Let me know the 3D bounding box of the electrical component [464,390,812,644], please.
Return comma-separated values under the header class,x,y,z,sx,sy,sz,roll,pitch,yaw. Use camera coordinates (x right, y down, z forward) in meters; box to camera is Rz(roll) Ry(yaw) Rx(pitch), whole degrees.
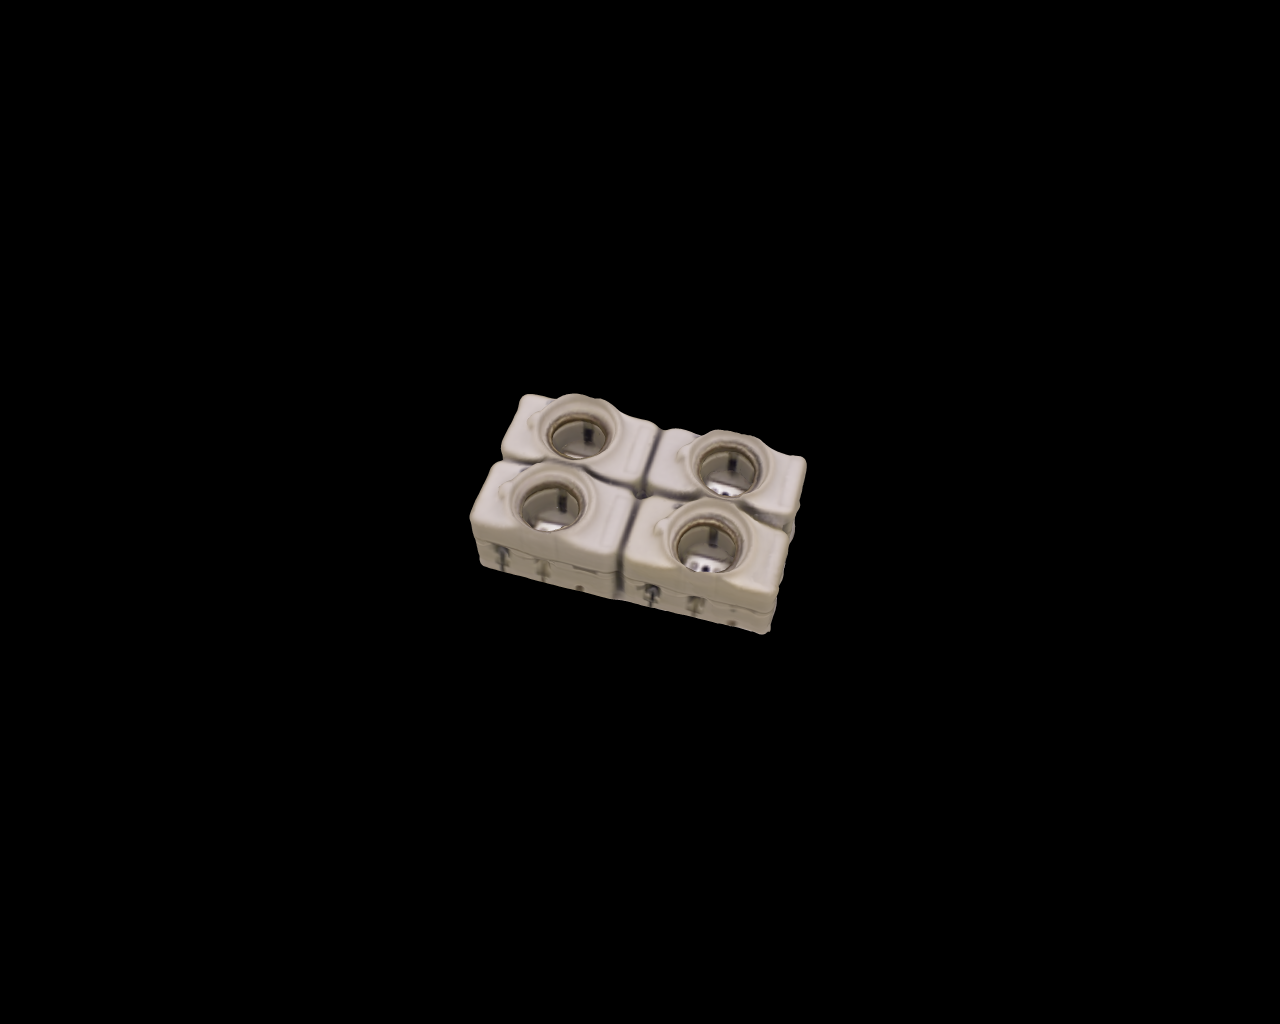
class,x,y,z,sx,sy,sz,roll,pitch,yaw
electrical component,0.001,-0.003,0.650,0.186,0.105,0.060,14,-32,9
